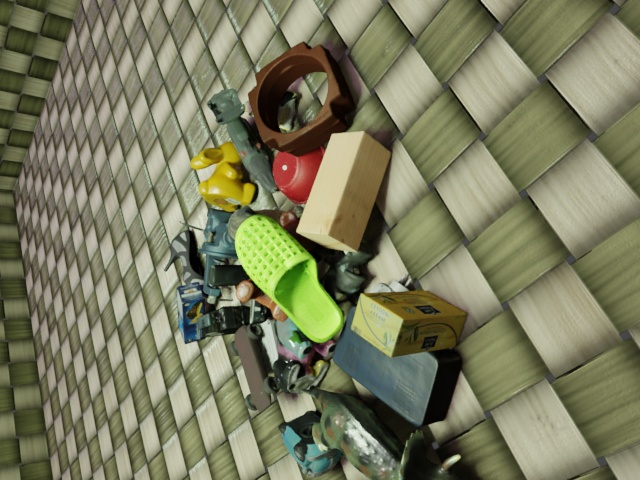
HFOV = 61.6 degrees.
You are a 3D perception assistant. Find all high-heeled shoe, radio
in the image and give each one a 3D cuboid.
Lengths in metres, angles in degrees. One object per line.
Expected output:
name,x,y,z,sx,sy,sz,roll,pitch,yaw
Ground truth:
high-heeled shoe,-0.342,0.067,1.524,0.249,0.086,0.145,25,74,28
radio,0.132,0.214,0.962,0.230,0.073,0.131,28,107,44

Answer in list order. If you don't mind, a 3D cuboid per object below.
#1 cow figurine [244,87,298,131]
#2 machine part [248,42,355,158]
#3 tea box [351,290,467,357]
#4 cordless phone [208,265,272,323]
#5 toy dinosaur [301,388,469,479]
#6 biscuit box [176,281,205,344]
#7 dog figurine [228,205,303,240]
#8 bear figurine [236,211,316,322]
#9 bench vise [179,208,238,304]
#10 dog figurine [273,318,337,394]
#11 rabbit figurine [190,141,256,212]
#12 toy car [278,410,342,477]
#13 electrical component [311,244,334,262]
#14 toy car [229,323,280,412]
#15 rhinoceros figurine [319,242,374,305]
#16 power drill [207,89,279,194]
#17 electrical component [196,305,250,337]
cow figurine,-0.122,-0.327,1.283,0.168,0.068,0.098,32,105,41
machine part,-0.040,-0.293,1.134,0.201,0.087,0.201,-28,68,20
tea box,0.147,0.132,0.876,0.098,0.169,0.068,28,108,44
cordless phone,-0.174,0.120,1.224,0.089,0.184,0.146,5,91,44
toy dinosaur,0.080,0.342,0.926,0.405,0.131,0.192,33,136,35
biscuit box,-0.347,0.200,1.451,0.059,0.063,0.202,60,152,34
dog figurine,-0.144,-0.013,1.195,0.172,0.190,0.121,-44,56,39
bear figurine,-0.069,0.046,1.077,0.195,0.120,0.132,-59,2,6
bench vise,-0.269,0.040,1.388,0.224,0.129,0.240,8,89,51
dog figurine,-0.066,0.196,1.161,0.219,0.108,0.191,49,125,43
rabbit figurine,-0.246,-0.176,1.370,0.122,0.162,0.173,-17,57,59
toy car,-0.015,0.423,1.092,0.162,0.109,0.102,8,111,57
electrical component,-0.002,-0.002,1.148,0.078,0.045,0.102,1,91,20
toy car,-0.143,0.279,1.188,0.089,0.053,0.202,-45,52,24
rhinoceros figurine,0.042,0.081,1.077,0.190,0.073,0.112,-49,44,36
power drill,-0.174,-0.238,1.258,0.086,0.207,0.232,-33,56,3
electrical component,-0.230,0.199,1.319,0.115,0.134,0.058,-27,68,42
